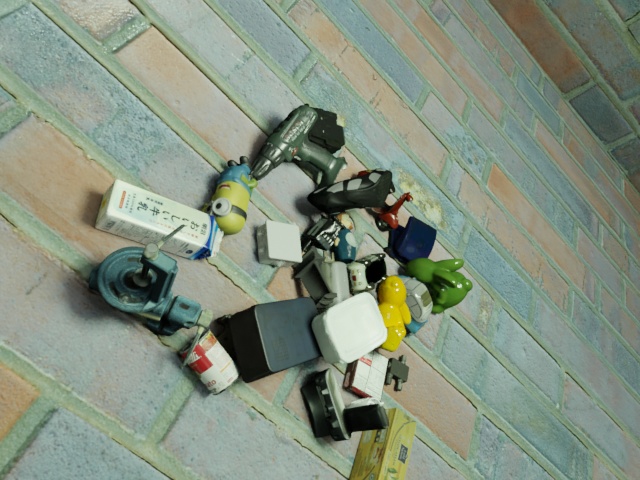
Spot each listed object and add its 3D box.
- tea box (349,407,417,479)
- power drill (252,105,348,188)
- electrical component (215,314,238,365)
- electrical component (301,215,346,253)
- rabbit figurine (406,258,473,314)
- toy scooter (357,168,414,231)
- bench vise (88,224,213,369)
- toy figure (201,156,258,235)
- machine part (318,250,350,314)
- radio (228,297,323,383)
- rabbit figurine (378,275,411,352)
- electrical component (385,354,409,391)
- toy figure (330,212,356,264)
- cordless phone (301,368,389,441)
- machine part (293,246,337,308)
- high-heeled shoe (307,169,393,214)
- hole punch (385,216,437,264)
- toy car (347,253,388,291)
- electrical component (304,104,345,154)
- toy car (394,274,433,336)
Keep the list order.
[{"bbox_3d":[0.135,0.452,1.142,0.068,0.098,0.170,39,50,-19],"label":"tea box"},{"bbox_3d":[-0.045,-0.192,1.306,0.207,0.086,0.232,34,75,-23],"label":"power drill"},{"bbox_3d":[-0.167,0.193,1.051,0.102,0.045,0.078,45,76,-11],"label":"electrical component"},{"bbox_3d":[-0.003,-0.004,1.259,0.047,0.075,0.119,45,72,-24],"label":"electrical component"},{"bbox_3d":[0.310,0.108,1.428,0.170,0.159,0.121,32,62,-23],"label":"rabbit figurine"},{"bbox_3d":[0.176,-0.121,1.435,0.075,0.135,0.184,-30,89,-44],"label":"toy scooter"},{"bbox_3d":[-0.273,0.080,0.892,0.223,0.240,0.129,34,53,-3],"label":"bench vise"},{"bbox_3d":[-0.184,-0.094,1.151,0.089,0.082,0.180,32,50,-23],"label":"toy figure"},{"bbox_3d":[0.031,0.138,1.222,0.079,0.079,0.243,13,61,-36],"label":"machine part"},{"bbox_3d":[-0.076,0.189,1.063,0.229,0.073,0.131,2,66,-62],"label":"radio"},{"bbox_3d":[0.164,0.172,1.266,0.162,0.122,0.173,28,75,-60],"label":"rabbit figurine"},{"bbox_3d":[0.186,0.315,1.306,0.063,0.021,0.094,35,51,-22],"label":"electrical component"},{"bbox_3d":[0.057,-0.017,1.338,0.064,0.058,0.154,57,24,-65],"label":"toy figure"},{"bbox_3d":[0.056,0.324,1.077,0.089,0.184,0.146,-9,76,-38],"label":"cordless phone"},{"bbox_3d":[-0.011,0.084,1.192,0.039,0.084,0.139,27,32,-55],"label":"machine part"},{"bbox_3d":[0.080,-0.124,1.324,0.249,0.145,0.086,-40,135,-54],"label":"high-heeled shoe"},{"bbox_3d":[0.255,0.005,1.476,0.142,0.092,0.116,27,58,-33],"label":"hole punch"},{"bbox_3d":[0.121,0.077,1.315,0.201,0.056,0.073,-15,97,-65],"label":"toy car"},{"bbox_3d":[0.005,-0.286,1.424,0.134,0.058,0.115,9,66,-37],"label":"electrical component"},{"bbox_3d":[0.231,0.158,1.368,0.109,0.103,0.161,-28,86,-44],"label":"toy car"}]
